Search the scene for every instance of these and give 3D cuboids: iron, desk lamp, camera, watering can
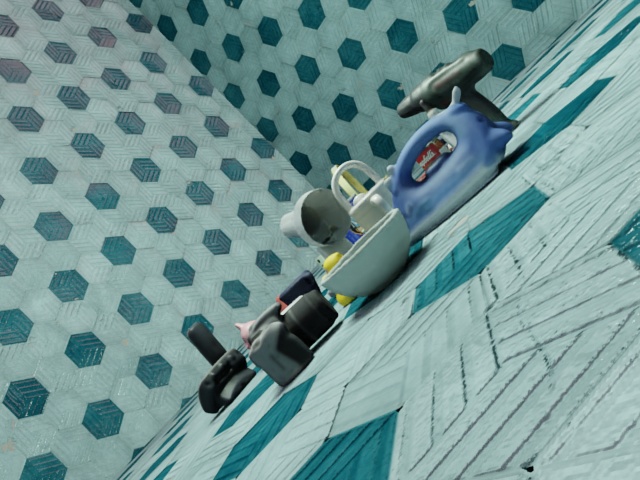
[{"bbox_3d":[0.187,-0.117,0.937,0.258,0.141,0.119,-45,1,26],"label":"iron"},{"bbox_3d":[0.011,0.004,1.238,0.118,0.213,0.203,-45,1,-27],"label":"desk lamp"},{"bbox_3d":[-0.044,0.141,0.914,0.137,0.101,0.143,-45,0,3],"label":"camera"},{"bbox_3d":[0.101,-0.070,1.133,0.101,0.194,0.172,-45,1,-25],"label":"watering can"}]

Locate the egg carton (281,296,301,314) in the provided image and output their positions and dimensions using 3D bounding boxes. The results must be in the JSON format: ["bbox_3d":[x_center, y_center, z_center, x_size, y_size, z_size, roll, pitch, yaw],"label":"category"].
[{"bbox_3d":[-0.057,0.174,1.109,0.107,0.069,0.150,-44,1,41],"label":"egg carton"}]

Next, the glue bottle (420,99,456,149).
[{"bbox_3d":[0.254,-0.207,1.104,0.037,0.173,0.078,-45,1,11],"label":"glue bottle"}]

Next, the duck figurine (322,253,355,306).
[{"bbox_3d":[0.048,0.059,1.041,0.104,0.086,0.078,-44,1,30],"label":"duck figurine"}]

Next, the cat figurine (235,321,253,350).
[{"bbox_3d":[-0.146,0.228,1.311,0.067,0.117,0.127,-45,1,-23],"label":"cat figurine"}]

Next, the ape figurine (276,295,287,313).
[{"bbox_3d":[-0.068,0.168,1.401,0.077,0.092,0.076,-44,1,39],"label":"ape figurine"}]

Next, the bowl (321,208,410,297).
[{"bbox_3d":[0.083,0.034,0.873,0.167,0.074,0.167,-45,0,1],"label":"bowl"}]

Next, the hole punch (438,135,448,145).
[{"bbox_3d":[0.335,-0.233,1.503,0.108,0.091,0.101,-45,1,20],"label":"hole punch"}]

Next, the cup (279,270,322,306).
[{"bbox_3d":[-0.022,0.121,1.251,0.092,0.095,0.117,-45,1,-39],"label":"cup"}]

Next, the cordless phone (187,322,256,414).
[{"bbox_3d":[-0.254,0.287,1.305,0.094,0.185,0.148,-44,1,36],"label":"cordless phone"}]

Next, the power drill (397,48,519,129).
[{"bbox_3d":[0.296,-0.274,1.198,0.229,0.208,0.076,-44,1,42],"label":"power drill"}]
